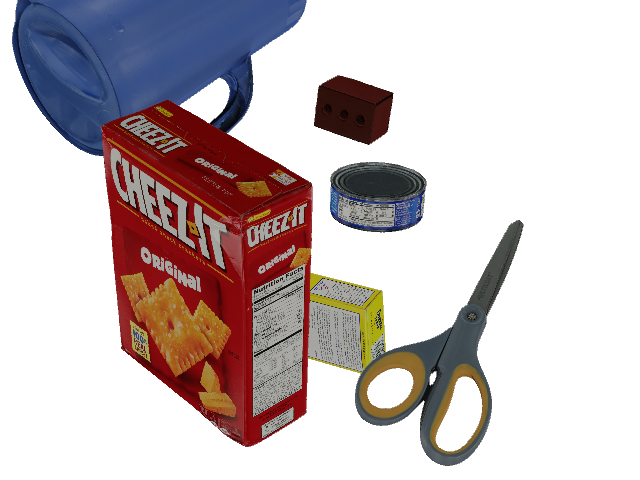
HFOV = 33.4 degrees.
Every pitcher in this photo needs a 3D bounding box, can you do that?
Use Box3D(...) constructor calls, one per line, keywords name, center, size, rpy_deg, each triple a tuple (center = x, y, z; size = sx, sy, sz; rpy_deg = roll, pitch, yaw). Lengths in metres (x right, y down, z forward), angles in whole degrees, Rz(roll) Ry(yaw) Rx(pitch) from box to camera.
Box3D(name="pitcher", center=(-0.121, -0.173, 0.904), size=(0.145, 0.149, 0.242), rpy_deg=(29, 50, 31))

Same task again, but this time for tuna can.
Box3D(name="tuna can", center=(0.051, -0.039, 0.953), size=(0.086, 0.034, 0.086), rpy_deg=(1, 25, -1))

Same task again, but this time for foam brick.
Box3D(name="foam brick", center=(0.039, -0.154, 1.255), size=(0.078, 0.053, 0.051), rpy_deg=(21, 32, 22))

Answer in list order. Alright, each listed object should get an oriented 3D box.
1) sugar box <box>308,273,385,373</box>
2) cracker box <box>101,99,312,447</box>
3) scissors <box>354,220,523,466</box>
Box3D(name="sugar box", center=(-0.016, 0.081, 1.168), size=(0.176, 0.093, 0.048), rpy_deg=(16, 36, 29))
Box3D(name="cracker box", center=(-0.087, 0.026, 0.798), size=(0.072, 0.214, 0.164), rpy_deg=(-28, 44, -35))
Box3D(name="scissors", center=(0.081, 0.057, 0.715), size=(0.096, 0.201, 0.016), rpy_deg=(7, -39, 9))
